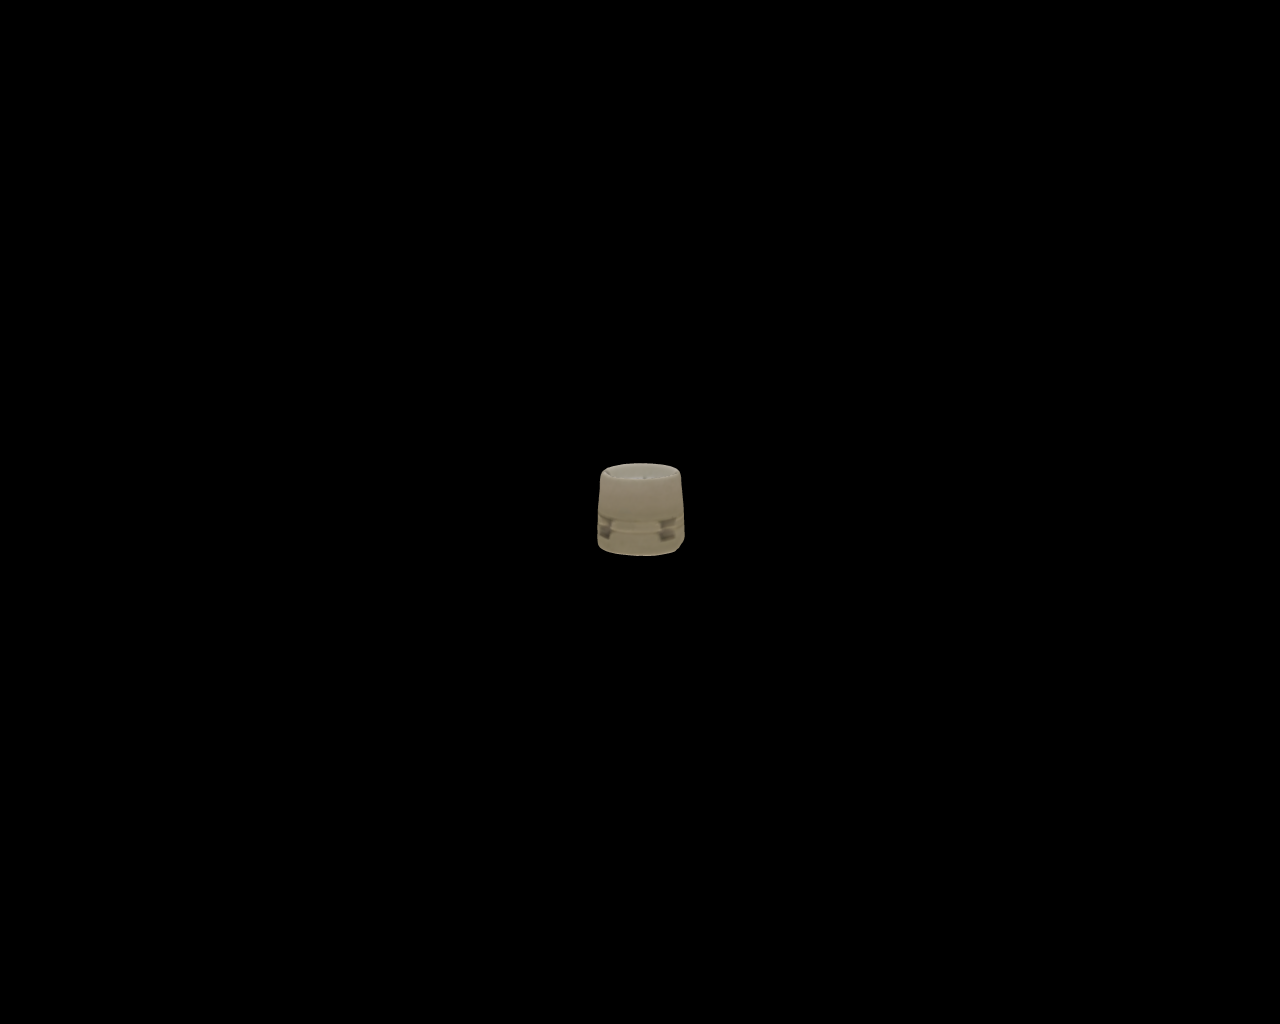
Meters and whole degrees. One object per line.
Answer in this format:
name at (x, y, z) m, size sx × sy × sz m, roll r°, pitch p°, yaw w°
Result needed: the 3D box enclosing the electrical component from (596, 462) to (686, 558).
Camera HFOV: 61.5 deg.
electrical component at (0.001, -0.003, 0.650) m, size 0.055 × 0.047 × 0.055 m, roll 0°, pitch 14°, yaw 0°
